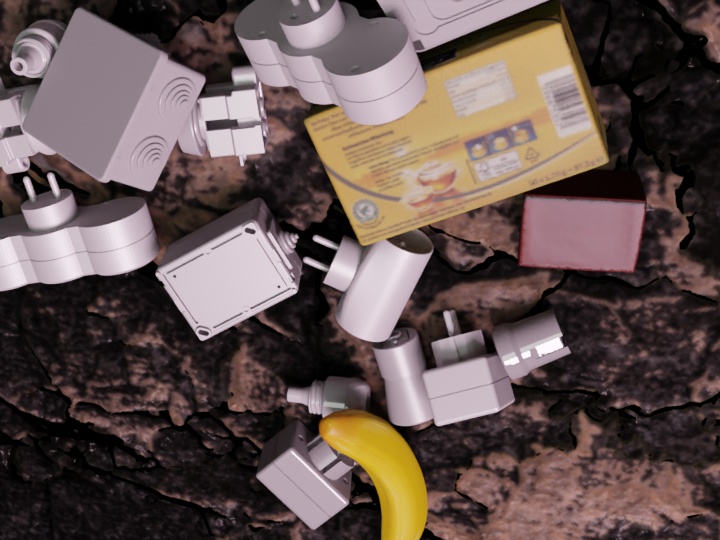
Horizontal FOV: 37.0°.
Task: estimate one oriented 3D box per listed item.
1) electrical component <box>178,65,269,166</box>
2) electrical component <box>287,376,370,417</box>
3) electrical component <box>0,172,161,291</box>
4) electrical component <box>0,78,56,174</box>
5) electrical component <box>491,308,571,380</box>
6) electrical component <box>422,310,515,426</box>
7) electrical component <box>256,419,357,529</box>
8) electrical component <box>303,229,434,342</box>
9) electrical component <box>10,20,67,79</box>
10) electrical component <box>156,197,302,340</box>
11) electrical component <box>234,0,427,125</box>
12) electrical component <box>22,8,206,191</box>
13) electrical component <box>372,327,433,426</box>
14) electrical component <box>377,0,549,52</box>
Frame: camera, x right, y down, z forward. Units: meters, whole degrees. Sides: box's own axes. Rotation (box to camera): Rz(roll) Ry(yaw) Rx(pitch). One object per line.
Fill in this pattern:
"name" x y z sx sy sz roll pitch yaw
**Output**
"electrical component" -0.092 -0.101 0.716 0.055 0.048 0.066 -5 116 3
"electrical component" -0.024 0.097 0.811 0.061 0.035 0.035 5 117 10
"electrical component" -0.217 -0.034 0.765 0.138 0.052 0.073 -8 115 13
"electrical component" -0.230 -0.101 0.738 0.055 0.048 0.066 -7 116 21
"electrical component" 0.122 0.051 0.763 0.046 0.040 0.040 -23 111 12
"electrical component" 0.073 0.065 0.767 0.047 0.066 0.076 -16 84 17
"electrical component" -0.029 0.147 0.830 0.077 0.047 0.065 -40 105 16
"electrical component" 0.000 0.000 0.753 0.079 0.044 0.077 24 118 -3
"electrical component" -0.211 -0.142 0.704 0.035 0.061 0.035 4 117 7
"electrical component" -0.085 -0.006 0.758 0.096 0.061 0.061 -27 110 12
"electrical component" -0.025 -0.141 0.636 0.138 0.052 0.073 29 156 41
"electrical component" -0.156 -0.107 0.688 0.100 0.048 0.099 31 98 31
"electrical component" 0.033 0.075 0.788 0.044 0.044 0.065 -13 109 15
"electrical component" 0.062 -0.188 0.625 0.113 0.057 0.078 -19 142 17
